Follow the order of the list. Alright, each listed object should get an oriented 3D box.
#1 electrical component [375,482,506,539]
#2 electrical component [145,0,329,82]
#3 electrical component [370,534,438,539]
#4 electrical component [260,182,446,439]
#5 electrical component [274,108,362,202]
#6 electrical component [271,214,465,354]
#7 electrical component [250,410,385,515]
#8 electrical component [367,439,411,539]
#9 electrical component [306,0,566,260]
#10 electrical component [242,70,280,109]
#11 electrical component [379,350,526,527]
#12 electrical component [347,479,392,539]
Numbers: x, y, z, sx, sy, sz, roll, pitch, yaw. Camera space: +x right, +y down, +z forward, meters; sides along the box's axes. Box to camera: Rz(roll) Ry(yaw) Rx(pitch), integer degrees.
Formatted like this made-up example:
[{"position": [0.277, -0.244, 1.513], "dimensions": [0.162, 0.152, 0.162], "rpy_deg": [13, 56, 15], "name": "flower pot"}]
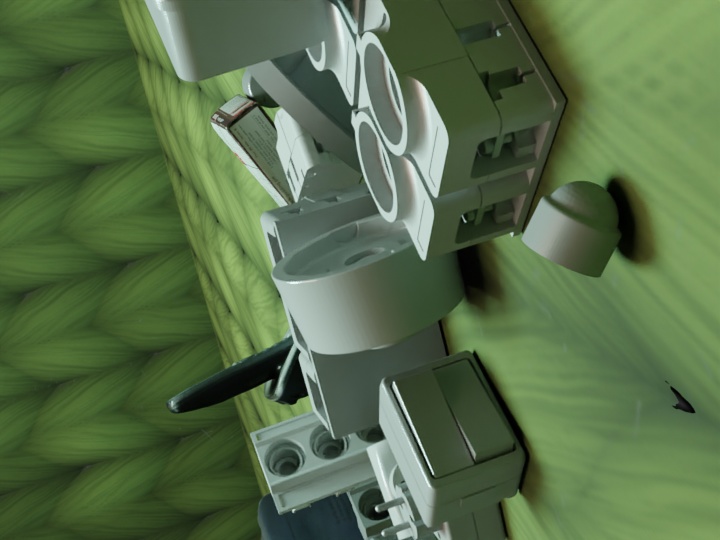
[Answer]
[{"position": [0.048, 0.154, 0.714], "dimensions": [0.047, 0.077, 0.065], "rpy_deg": [-141, 36, -69], "name": "electrical component"}, {"position": [-0.068, -0.151, 0.509], "dimensions": [0.057, 0.078, 0.113], "rpy_deg": [82, 165, -48], "name": "electrical component"}, {"position": [0.042, 0.240, 0.914], "dimensions": [0.045, 0.055, 0.045], "rpy_deg": [163, 90, -78], "name": "electrical component"}, {"position": [-0.002, 0.023, 0.723], "dimensions": [0.062, 0.089, 0.150], "rpy_deg": [-149, 43, -72], "name": "electrical component"}, {"position": [-0.028, -0.091, 0.774], "dimensions": [0.089, 0.050, 0.055], "rpy_deg": [122, 129, -74], "name": "electrical component"}, {"position": [0.009, 0.011, 0.627], "dimensions": [0.108, 0.108, 0.060], "rpy_deg": [-147, 35, -71], "name": "electrical component"}, {"position": [-0.025, 0.162, 0.942], "dimensions": [0.063, 0.121, 0.078], "rpy_deg": [86, 162, -55], "name": "electrical component"}, {"position": [0.041, 0.167, 0.844], "dimensions": [0.079, 0.043, 0.077], "rpy_deg": [114, 137, -72], "name": "electrical component"}, {"position": [0.019, -0.110, 0.512], "dimensions": [0.105, 0.060, 0.186], "rpy_deg": [95, 154, -61], "name": "electrical component"}, {"position": [-0.083, -0.163, 0.942], "dimensions": [0.078, 0.040, 0.040], "rpy_deg": [-143, 37, -70], "name": "electrical component"}, {"position": [0.051, 0.094, 0.650], "dimensions": [0.061, 0.062, 0.096], "rpy_deg": [89, 159, -53], "name": "electrical component"}, {"position": [0.019, 0.242, 1.050], "dimensions": [0.063, 0.042, 0.081], "rpy_deg": [83, 165, -46], "name": "electrical component"}]
